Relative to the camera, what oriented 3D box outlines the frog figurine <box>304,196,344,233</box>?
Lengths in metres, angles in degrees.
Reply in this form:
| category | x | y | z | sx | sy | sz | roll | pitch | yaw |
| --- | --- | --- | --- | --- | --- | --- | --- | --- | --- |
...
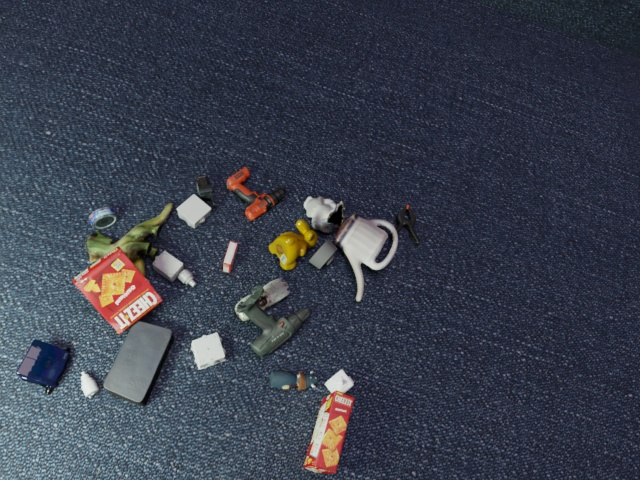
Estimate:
| category | x | y | z | sx | sy | sz | roll | pitch | yaw |
| --- | --- | --- | --- | --- | --- | --- | --- | --- | --- |
| frog figurine | 0.006 | -0.098 | 1.947 | 0.160 | 0.120 | 0.139 | 12 | 67 | 36 |

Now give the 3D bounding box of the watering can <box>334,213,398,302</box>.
| category | x | y | z | sx | sy | sz | roll | pitch | yaw |
| --- | --- | --- | --- | --- | --- | --- | --- | --- | --- |
| watering can | 0.149 | 0.040 | 1.884 | 0.225 | 0.102 | 0.354 | 32 | 59 | 6 |

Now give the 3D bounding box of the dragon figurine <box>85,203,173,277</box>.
| category | x | y | z | sx | sy | sz | roll | pitch | yaw |
| --- | --- | --- | --- | --- | --- | --- | --- | --- | --- |
| dragon figurine | -0.662 | 0.004 | 1.727 | 0.243 | 0.119 | 0.421 | 8 | 43 | 0 |
